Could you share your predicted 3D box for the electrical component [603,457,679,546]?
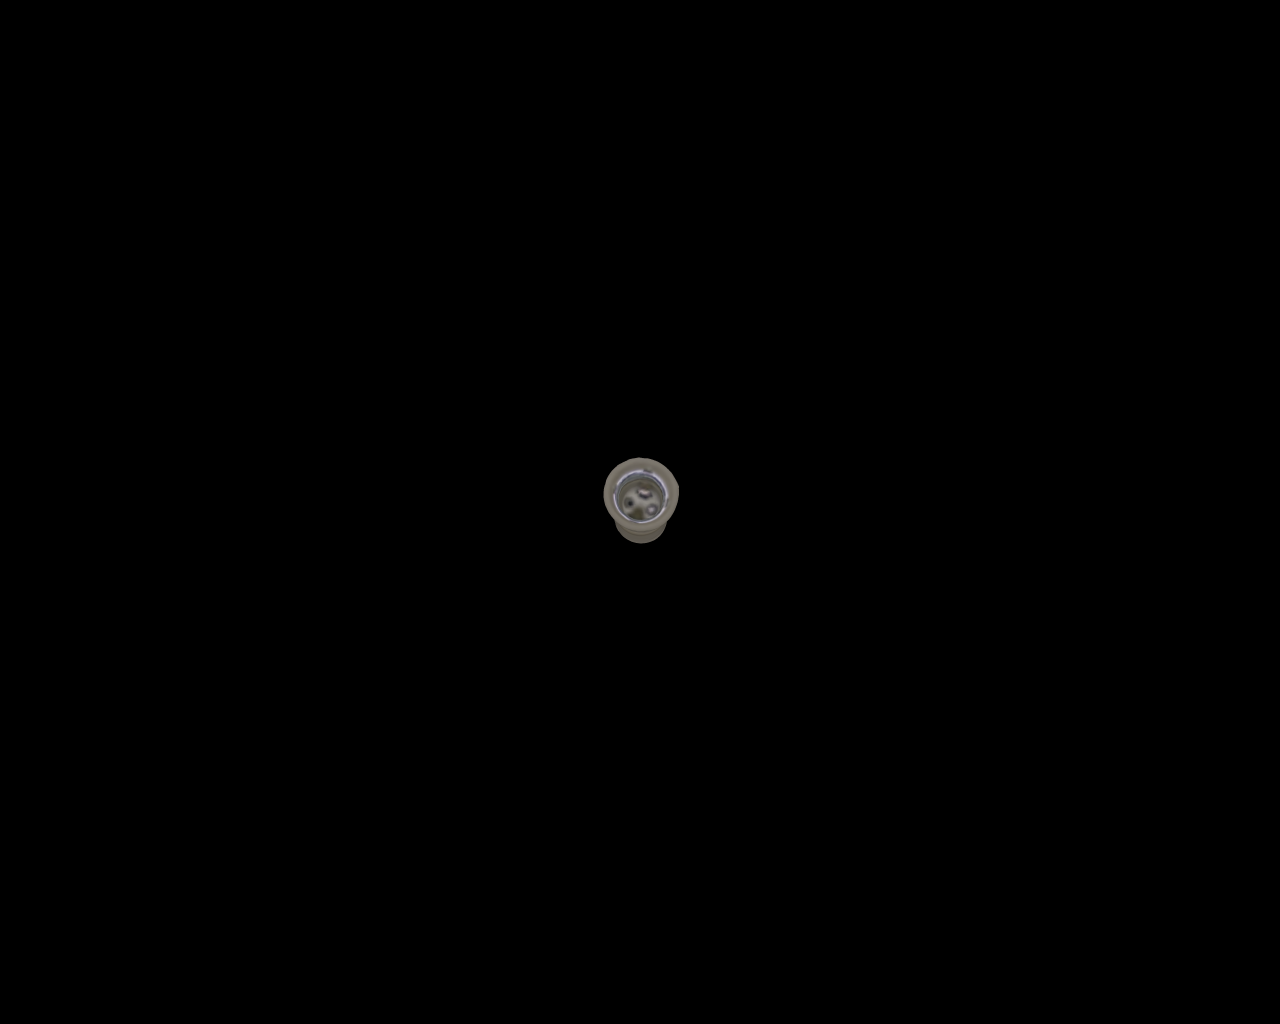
[{"bbox_3d":[0.001,-0.003,0.650,0.044,0.044,0.065,0,-15,0],"label":"electrical component"}]
